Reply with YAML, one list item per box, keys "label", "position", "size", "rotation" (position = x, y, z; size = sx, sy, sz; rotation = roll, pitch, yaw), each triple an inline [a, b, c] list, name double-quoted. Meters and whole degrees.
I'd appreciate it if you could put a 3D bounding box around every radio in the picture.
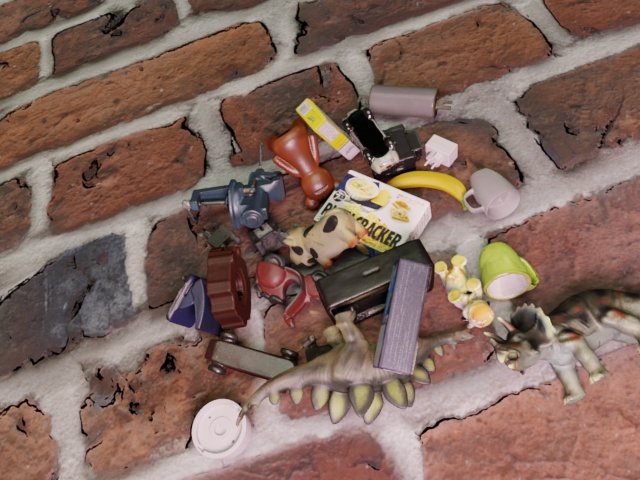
- label: "radio"
  position: [0.115, 0.093, 1.090]
  size: [0.230, 0.131, 0.073]
  rotation: [-22, 57, 0]

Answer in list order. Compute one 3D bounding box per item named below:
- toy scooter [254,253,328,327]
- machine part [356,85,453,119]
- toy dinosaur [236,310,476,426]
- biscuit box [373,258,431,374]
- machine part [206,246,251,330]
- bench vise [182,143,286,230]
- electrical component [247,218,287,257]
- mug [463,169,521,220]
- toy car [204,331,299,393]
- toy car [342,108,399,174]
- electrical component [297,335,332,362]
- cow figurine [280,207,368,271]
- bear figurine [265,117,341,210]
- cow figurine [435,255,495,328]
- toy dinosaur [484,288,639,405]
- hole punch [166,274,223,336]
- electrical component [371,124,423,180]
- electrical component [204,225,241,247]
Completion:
- label: "toy scooter"
  position: [-0.073, 0.111, 1.162]
  size: [0.184, 0.075, 0.135]
  rotation: [18, 73, 22]
- label: "machine part"
  position: [0.214, -0.353, 1.371]
  size: [0.243, 0.079, 0.079]
  rotation: [9, 62, 20]
- label: "toy dinosaur"
  position: [0.070, 0.237, 1.009]
  size: [0.472, 0.105, 0.199]
  rotation: [-10, 59, -5]
- label: "biscuit box"
  position: [0.148, 0.135, 0.965]
  size: [0.063, 0.059, 0.202]
  rotation: [15, 75, -2]
- label: "machine part"
  position: [-0.189, 0.101, 1.141]
  size: [0.056, 0.179, 0.179]
  rotation: [-8, 58, 5]
- label: "bench vise"
  position: [-0.207, -0.108, 1.290]
  size: [0.241, 0.128, 0.224]
  rotation: [-4, 49, 3]
- label: "electrical component"
  position: [-0.129, -0.011, 1.258]
  size: [0.075, 0.047, 0.119]
  rotation: [-35, 28, -11]
- label: "mug"
  position: [0.367, -0.102, 1.185]
  size: [0.110, 0.080, 0.107]
  rotation: [-25, 46, 3]
- label: "toy car"
  position: [-0.138, 0.250, 1.104]
  size: [0.202, 0.053, 0.089]
  rotation: [11, 73, 15]
- label: "toy car"
  position: [0.118, -0.240, 1.272]
  size: [0.073, 0.056, 0.202]
  rotation: [-30, 55, 3]
- label: "electrical component"
  position: [-0.003, 0.242, 1.080]
  size: [0.078, 0.045, 0.102]
  rotation: [-10, 58, 9]
- label: "cow figurine"
  position: [-0.002, -0.004, 1.163]
  size: [0.127, 0.195, 0.085]
  rotation: [52, 41, 2]
- label: "bear figurine"
  position: [-0.033, -0.182, 1.297]
  size: [0.120, 0.195, 0.132]
  rotation: [-35, 22, 5]
- label: "cow figurine"
  position: [0.288, 0.115, 1.047]
  size: [0.068, 0.098, 0.167]
  rotation: [-27, 44, 8]
- label: "toy dinosaur"
  position: [0.490, 0.156, 0.977]
  size: [0.405, 0.131, 0.192]
  rotation: [-25, 57, -10]
- label: "hole punch"
  position: [-0.250, 0.142, 1.155]
  size: [0.092, 0.142, 0.115]
  rotation: [19, 79, 25]
- label: "electrical component"
  position: [0.180, -0.216, 1.308]
  size: [0.134, 0.058, 0.115]
  rotation: [-17, 59, 4]
- label: "electrical component"
  position: [-0.238, -0.006, 1.302]
  size: [0.094, 0.021, 0.063]
  rotation: [34, 72, 29]
